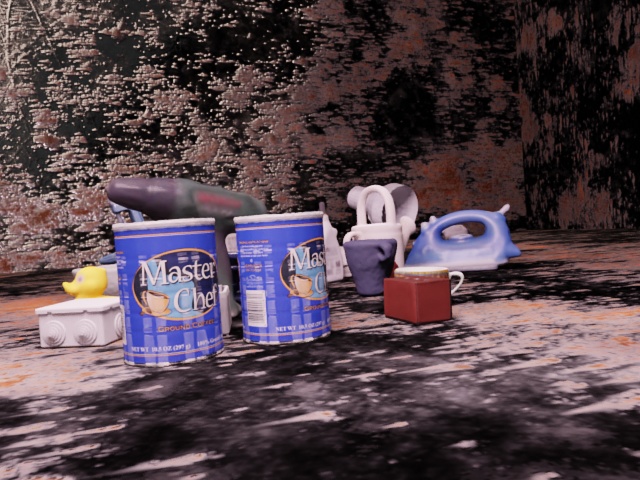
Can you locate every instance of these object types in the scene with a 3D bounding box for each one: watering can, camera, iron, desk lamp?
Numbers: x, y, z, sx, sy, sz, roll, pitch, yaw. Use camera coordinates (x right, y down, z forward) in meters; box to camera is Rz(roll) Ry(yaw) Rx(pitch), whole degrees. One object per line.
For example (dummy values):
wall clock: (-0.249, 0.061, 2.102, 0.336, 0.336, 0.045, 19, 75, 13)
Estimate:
watering can: (0.117, -0.010, 1.130, 0.100, 0.194, 0.173, -3, 2, 30)
camera: (0.297, 0.016, 1.420, 0.137, 0.101, 0.143, -4, 2, -3)
iron: (0.311, -0.002, 1.290, 0.258, 0.141, 0.119, -4, 2, 11)
desk lamp: (0.135, -0.028, 1.382, 0.118, 0.213, 0.202, -5, 2, -38)

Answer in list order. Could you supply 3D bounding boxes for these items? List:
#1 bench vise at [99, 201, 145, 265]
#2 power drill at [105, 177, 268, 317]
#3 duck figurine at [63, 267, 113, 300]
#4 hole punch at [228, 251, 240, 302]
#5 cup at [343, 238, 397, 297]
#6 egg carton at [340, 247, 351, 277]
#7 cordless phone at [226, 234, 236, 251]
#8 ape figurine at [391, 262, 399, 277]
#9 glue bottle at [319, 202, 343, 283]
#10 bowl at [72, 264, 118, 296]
bench vise: (-0.399, 0.008, 1.277, 0.121, 0.220, 0.208, -2, 2, 40)
power drill: (-0.183, 0.012, 0.830, 0.230, 0.208, 0.075, -5, 2, -30)
duck figurine: (-0.335, 0.083, 0.861, 0.105, 0.086, 0.077, -5, 2, -21)
hole punch: (-0.164, 0.064, 1.003, 0.108, 0.091, 0.101, -4, 2, -1)
cup: (0.092, 0.046, 0.949, 0.092, 0.095, 0.117, -5, 2, -20)
egg carton: (0.011, 0.054, 1.333, 0.150, 0.069, 0.107, -4, 2, -7)
cordless phone: (-0.180, 0.011, 1.271, 0.094, 0.185, 0.148, -3, 2, 27)
ape figurine: (0.107, 0.044, 1.032, 0.078, 0.092, 0.076, -4, 2, -5)
glue bottle: (0.011, 0.004, 1.235, 0.078, 0.173, 0.037, -6, 3, -45)
bowl: (-0.382, 0.085, 1.096, 0.167, 0.075, 0.167, -4, 2, 0)
